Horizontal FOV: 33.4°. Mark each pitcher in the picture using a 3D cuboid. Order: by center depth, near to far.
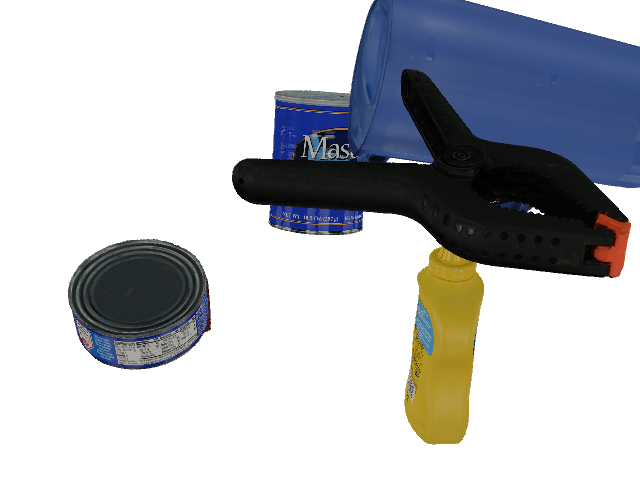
[{"bbox_3d":[0.145,-0.101,0.821,0.242,0.145,0.149,10,-46,-8],"label":"pitcher"}]

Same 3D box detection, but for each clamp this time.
[{"bbox_3d":[0.066,-0.029,0.585,0.164,0.036,0.210,-29,44,-31],"label":"clamp"}]

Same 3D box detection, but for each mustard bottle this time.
[{"bbox_3d":[0.111,0.080,0.953,0.058,0.192,0.096,1,28,-3],"label":"mustard bottle"}]

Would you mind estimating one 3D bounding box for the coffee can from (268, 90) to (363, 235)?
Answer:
[{"bbox_3d":[-0.001,-0.084,1.132,0.103,0.140,0.103,3,12,-1],"label":"coffee can"}]

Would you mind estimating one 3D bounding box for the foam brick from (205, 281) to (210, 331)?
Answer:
[{"bbox_3d":[-0.141,0.060,0.924,0.078,0.051,0.053,-23,31,-35],"label":"foam brick"}]

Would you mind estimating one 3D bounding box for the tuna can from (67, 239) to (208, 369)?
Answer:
[{"bbox_3d":[-0.113,0.040,0.673,0.086,0.034,0.086,0,43,0],"label":"tuna can"}]
